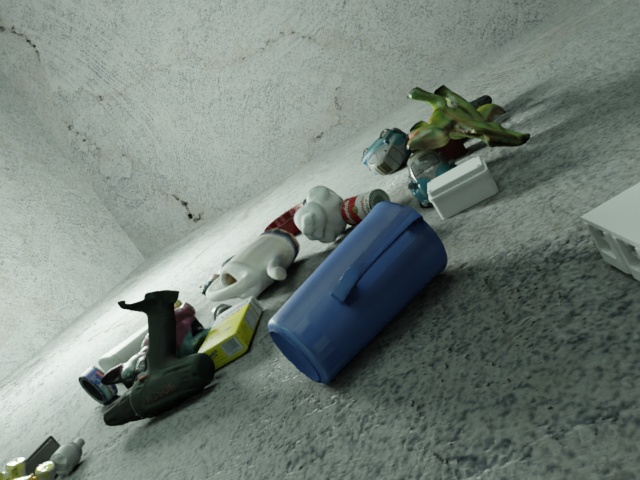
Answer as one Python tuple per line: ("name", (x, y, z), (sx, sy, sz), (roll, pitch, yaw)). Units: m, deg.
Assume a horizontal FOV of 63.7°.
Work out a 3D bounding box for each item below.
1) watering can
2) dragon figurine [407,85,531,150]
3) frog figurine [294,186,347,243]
("watering can", (-0.126, 0.058, 1.161), (0.344, 0.103, 0.228), (-19, 19, 48))
("dragon figurine", (0.335, -0.242, 1.106), (0.412, 0.119, 0.247), (-12, 37, -28))
("frog figurine", (0.004, -0.060, 1.198), (0.122, 0.138, 0.159), (-4, -3, 6))
